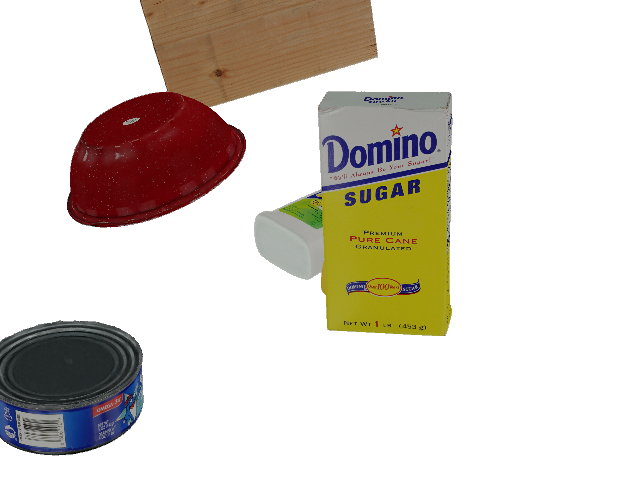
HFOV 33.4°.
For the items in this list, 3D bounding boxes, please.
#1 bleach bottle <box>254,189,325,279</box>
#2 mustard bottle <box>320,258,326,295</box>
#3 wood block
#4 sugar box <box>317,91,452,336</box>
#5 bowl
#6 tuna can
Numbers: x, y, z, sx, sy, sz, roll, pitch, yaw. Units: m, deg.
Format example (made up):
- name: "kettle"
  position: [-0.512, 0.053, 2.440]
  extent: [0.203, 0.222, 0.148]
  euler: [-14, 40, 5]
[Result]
- name: "bleach bottle"
  position: [0.042, -0.041, 1.330]
  extent: [0.103, 0.068, 0.250]
  euler: [29, 45, 36]
- name: "mustard bottle"
  position: [0.056, -0.031, 1.078]
  extent: [0.096, 0.192, 0.058]
  euler: [-2, 21, -19]
- name: "wood block"
  position: [-0.059, -0.206, 1.031]
  extent: [0.206, 0.090, 0.091]
  euler: [-17, -43, -5]
- name: "sugar box"
  position: [0.048, -0.018, 0.777]
  extent: [0.093, 0.176, 0.048]
  euler: [1, 25, 11]
- name: "bowl"
  position: [-0.146, -0.078, 0.889]
  extent: [0.162, 0.055, 0.162]
  euler: [-15, 31, 9]
- name: "tuna can"
  position: [-0.140, 0.080, 0.587]
  extent: [0.086, 0.034, 0.086]
  euler: [1, 26, -1]
